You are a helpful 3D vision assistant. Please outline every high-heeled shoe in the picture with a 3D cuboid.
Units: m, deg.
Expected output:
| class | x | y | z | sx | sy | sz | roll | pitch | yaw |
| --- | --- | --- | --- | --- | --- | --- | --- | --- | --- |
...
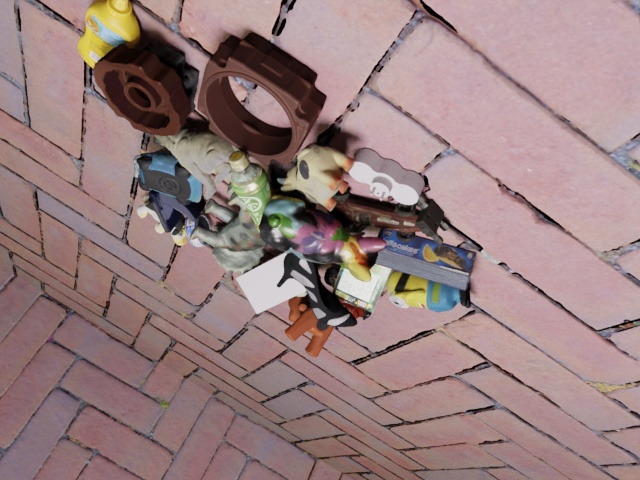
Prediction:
| class | x | y | z | sx | sy | sz | roll | pitch | yaw |
| --- | --- | --- | --- | --- | --- | --- | --- | --- | --- |
| high-heeled shoe | 0.017 | 0.105 | 1.213 | 0.248 | 0.086 | 0.145 | 29 | 126 | -20 |

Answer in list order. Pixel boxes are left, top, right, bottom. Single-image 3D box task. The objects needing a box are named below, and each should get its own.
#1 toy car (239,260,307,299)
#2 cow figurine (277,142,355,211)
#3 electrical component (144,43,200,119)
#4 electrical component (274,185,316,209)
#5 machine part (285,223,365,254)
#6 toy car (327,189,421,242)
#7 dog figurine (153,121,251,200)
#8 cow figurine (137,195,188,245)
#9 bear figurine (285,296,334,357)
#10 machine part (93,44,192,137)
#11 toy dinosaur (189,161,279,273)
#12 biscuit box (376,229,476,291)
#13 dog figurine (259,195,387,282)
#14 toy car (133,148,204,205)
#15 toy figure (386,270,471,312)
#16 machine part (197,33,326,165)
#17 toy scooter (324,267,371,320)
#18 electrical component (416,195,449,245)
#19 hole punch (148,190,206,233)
| class | x | y | z | sx | sy | sz | roll | pitch | yaw |
| --- | --- | --- | --- | --- | --- | --- | --- | --- | --- |
| toy car | -0.120 | 0.100 | 1.427 | 0.202 | 0.073 | 0.056 | 19 | 112 | 16 |
| cow figurine | -0.012 | -0.117 | 0.995 | 0.127 | 0.085 | 0.195 | 36 | 165 | 6 |
| electrical component | -0.292 | -0.302 | 1.018 | 0.115 | 0.058 | 0.134 | 28 | 148 | -2 |
| electrical component | -0.051 | -0.086 | 1.133 | 0.045 | 0.078 | 0.102 | 59 | 172 | 36 |
| machine part | -0.002 | -0.004 | 1.194 | 0.243 | 0.079 | 0.079 | 0 | 138 | 40 |
| toy car | 0.106 | -0.048 | 1.067 | 0.202 | 0.053 | 0.089 | 16 | 139 | 21 |
| dog figurine | -0.243 | -0.202 | 1.081 | 0.190 | 0.121 | 0.172 | 46 | 128 | -6 |
| cow figurine | -0.400 | -0.057 | 1.441 | 0.098 | 0.068 | 0.167 | -17 | 127 | 42 |
| bear figurine | -0.046 | 0.205 | 1.429 | 0.120 | 0.132 | 0.196 | 45 | 169 | -28 |
| machine part | -0.321 | -0.269 | 0.981 | 0.179 | 0.056 | 0.179 | 20 | 148 | 13 |
| toy dinosaur | -0.161 | -0.036 | 1.244 | 0.192 | 0.131 | 0.405 | 32 | 146 | -27 |
| biscuit box | 0.210 | 0.037 | 1.100 | 0.203 | 0.059 | 0.062 | 16 | 147 | 18 |
| dog figurine | 0.013 | 0.001 | 1.034 | 0.219 | 0.108 | 0.191 | 22 | 177 | 30 |
| toy car | -0.328 | -0.155 | 1.205 | 0.162 | 0.103 | 0.109 | 16 | 136 | 2 |
| toy figure | 0.234 | 0.109 | 1.166 | 0.180 | 0.089 | 0.082 | 0 | 140 | 25 |
| machine part | -0.107 | -0.237 | 0.940 | 0.201 | 0.087 | 0.201 | 32 | 149 | -5 |
| toy scooter | 0.088 | 0.143 | 1.335 | 0.135 | 0.075 | 0.183 | 10 | 139 | 25 |
| electrical component | 0.203 | -0.038 | 0.996 | 0.094 | 0.063 | 0.021 | 45 | 145 | -22 |
| hole punch | -0.341 | -0.094 | 1.289 | 0.092 | 0.142 | 0.115 | -16 | 115 | 14 |
